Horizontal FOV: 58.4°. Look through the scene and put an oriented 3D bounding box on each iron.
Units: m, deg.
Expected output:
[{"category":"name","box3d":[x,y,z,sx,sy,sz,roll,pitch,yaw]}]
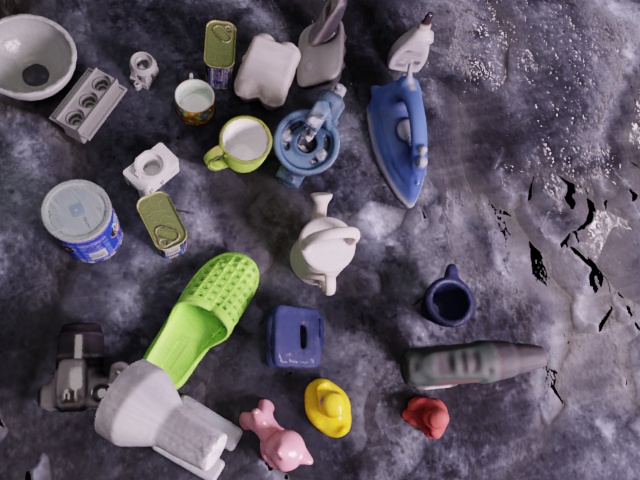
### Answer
[{"category":"iron","box3d":[0.174,-0.205,1.114,0.119,0.141,0.258,-6,76,-13]}]

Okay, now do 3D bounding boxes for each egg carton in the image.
[{"category":"egg carton","box3d":[-0.104,-0.334,1.131,0.107,0.069,0.150,18,72,-6]}]

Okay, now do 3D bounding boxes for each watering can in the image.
[{"category":"watering can","box3d":[0.007,0.004,0.992,0.101,0.194,0.173,-26,81,-17]}]

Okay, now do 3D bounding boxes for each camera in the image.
[{"category":"camera","box3d":[-0.365,0.201,0.908,0.143,0.100,0.137,-1,75,-12]}]

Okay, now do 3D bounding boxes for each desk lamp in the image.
[{"category":"desk lamp","box3d":[-0.216,0.277,0.858,0.203,0.213,0.118,31,71,-2]}]

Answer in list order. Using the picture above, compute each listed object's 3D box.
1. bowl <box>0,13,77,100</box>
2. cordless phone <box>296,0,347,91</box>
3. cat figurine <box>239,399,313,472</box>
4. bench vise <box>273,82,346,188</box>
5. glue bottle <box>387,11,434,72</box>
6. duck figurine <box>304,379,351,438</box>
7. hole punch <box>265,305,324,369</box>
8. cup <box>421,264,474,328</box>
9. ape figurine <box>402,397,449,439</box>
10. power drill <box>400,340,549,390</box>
[{"category":"bowl","box3d":[-0.522,-0.317,1.036,0.167,0.074,0.167,3,74,-11]},{"category":"cordless phone","box3d":[0.012,-0.387,1.109,0.094,0.185,0.147,3,74,-11]},{"category":"cat figurine","box3d":[-0.072,0.321,0.926,0.067,0.117,0.128,-36,84,-18]},{"category":"bench vise","box3d":[-0.015,-0.217,1.037,0.121,0.219,0.207,12,72,-8]},{"category":"glue bottle","box3d":[0.194,-0.403,1.157,0.078,0.173,0.037,6,73,-10]},{"category":"duck figurine","box3d":[0.020,0.285,0.972,0.078,0.086,0.104,-26,81,-17]},{"category":"hole punch","box3d":[-0.041,0.167,0.990,0.101,0.091,0.108,2,74,-11]},{"category":"cup","box3d":[0.225,0.108,1.060,0.092,0.095,0.118,11,73,-8]},{"category":"ape figurine","box3d":[0.194,0.309,0.998,0.076,0.092,0.078,-15,78,-15]},{"category":"power drill","box3d":[0.235,0.211,0.973,0.230,0.208,0.075,-3,75,-12]}]
